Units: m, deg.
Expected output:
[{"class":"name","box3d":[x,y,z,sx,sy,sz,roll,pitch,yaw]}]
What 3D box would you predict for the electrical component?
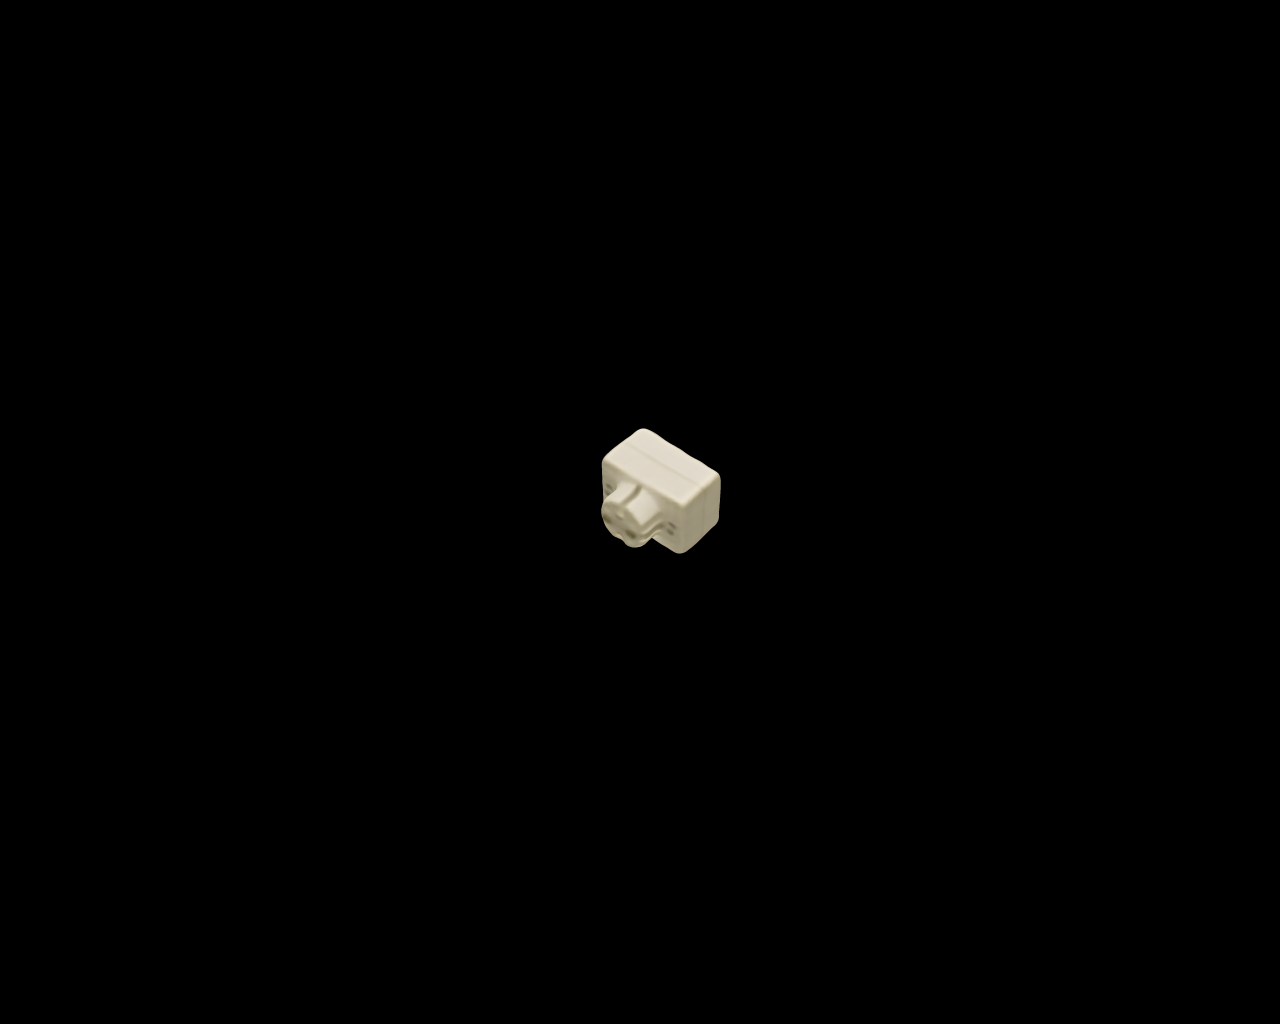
[{"class":"electrical component","box3d":[0.001,-0.003,0.650,0.066,0.047,0.077,32,54,27]}]
